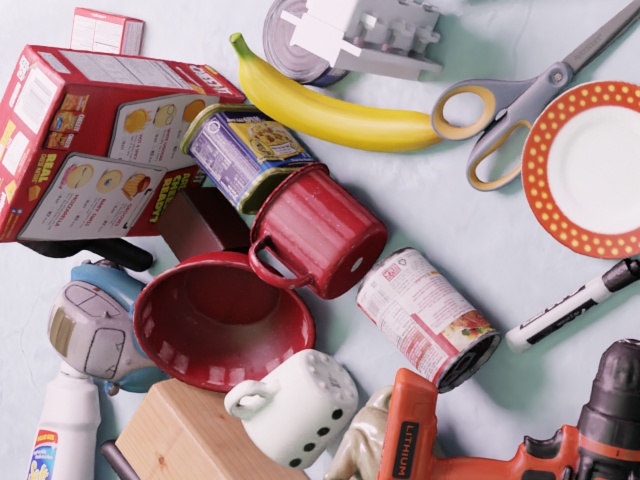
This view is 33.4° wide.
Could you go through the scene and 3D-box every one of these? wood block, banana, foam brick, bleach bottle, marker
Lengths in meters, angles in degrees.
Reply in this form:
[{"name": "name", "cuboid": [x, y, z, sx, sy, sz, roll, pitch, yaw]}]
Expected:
[{"name": "wood block", "cuboid": [-0.082, 0.226, 0.977, 0.206, 0.090, 0.091, 47, 120, 23]}, {"name": "banana", "cuboid": [0.010, -0.108, 0.884, 0.198, 0.070, 0.037, 23, 66, 8]}, {"name": "foam brick", "cuboid": [-0.105, -0.005, 0.995, 0.051, 0.052, 0.078, -50, 65, 29]}, {"name": "bleach bottle", "cuboid": [-0.277, 0.245, 1.138, 0.103, 0.067, 0.251, 16, 100, 55]}, {"name": "marker", "cuboid": [0.190, 0.049, 0.800, 0.121, 0.020, 0.020, -39, 72, 33]}]

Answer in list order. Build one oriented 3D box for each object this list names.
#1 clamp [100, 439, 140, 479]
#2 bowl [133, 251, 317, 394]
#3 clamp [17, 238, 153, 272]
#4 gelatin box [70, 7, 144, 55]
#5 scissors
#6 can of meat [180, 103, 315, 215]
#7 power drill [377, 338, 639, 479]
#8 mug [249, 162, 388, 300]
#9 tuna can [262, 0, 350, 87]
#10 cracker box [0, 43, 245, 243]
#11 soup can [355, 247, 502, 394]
[{"name": "clamp", "cuboid": [-0.152, 0.284, 1.067, 0.210, 0.036, 0.164, -7, 89, 38]}, {"name": "bowl", "cuboid": [-0.082, 0.063, 0.952, 0.162, 0.055, 0.162, 3, 130, 3]}, {"name": "clamp", "cuboid": [-0.234, -0.010, 1.027, 0.120, 0.171, 0.039, 48, 117, 13]}, {"name": "gelatin box", "cuboid": [-0.218, -0.185, 1.076, 0.073, 0.030, 0.089, 18, 105, 33]}, {"name": "scissors", "cuboid": [0.158, -0.127, 0.796, 0.096, 0.016, 0.202, 34, 115, 7]}, {"name": "can of meat", "cuboid": [-0.056, -0.069, 0.923, 0.084, 0.101, 0.058, 48, 119, 21]}, {"name": "power drill", "cuboid": [0.141, 0.148, 0.775, 0.187, 0.057, 0.184, 11, 94, 5]}, {"name": "mug", "cuboid": [-0.006, 0.001, 0.886, 0.081, 0.117, 0.093, 42, 142, 20]}, {"name": "tuna can", "cuboid": [-0.008, -0.175, 0.918, 0.086, 0.033, 0.086, 4, 97, 36]}, {"name": "cracker box", "cuboid": [-0.190, -0.083, 0.950, 0.072, 0.213, 0.164, 44, 118, 27]}, {"name": "soup can", "cuboid": [0.085, 0.063, 0.850, 0.102, 0.068, 0.069, 47, 119, 24]}]
